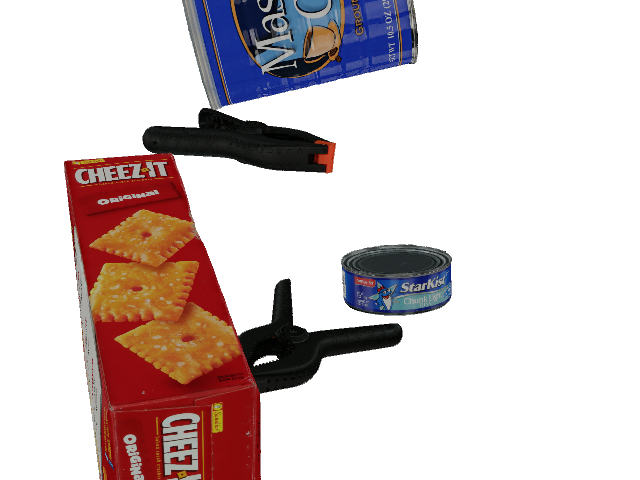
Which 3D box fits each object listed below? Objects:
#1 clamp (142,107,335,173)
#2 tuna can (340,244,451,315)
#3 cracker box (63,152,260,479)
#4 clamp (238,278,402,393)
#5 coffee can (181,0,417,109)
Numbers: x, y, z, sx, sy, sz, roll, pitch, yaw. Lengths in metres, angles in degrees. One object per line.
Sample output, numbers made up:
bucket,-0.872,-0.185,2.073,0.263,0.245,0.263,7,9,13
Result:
clamp,-0.073,-0.089,0.977,0.172,0.039,0.120,13,27,28
tuna can,0.059,0.030,0.827,0.086,0.034,0.086,-3,14,0
cracker box,-0.087,0.074,0.565,0.072,0.164,0.214,-7,34,-14
clamp,-0.019,0.111,1.131,0.165,0.036,0.209,16,29,22
coffee can,-0.016,-0.152,0.707,0.140,0.103,0.103,-13,0,-1
